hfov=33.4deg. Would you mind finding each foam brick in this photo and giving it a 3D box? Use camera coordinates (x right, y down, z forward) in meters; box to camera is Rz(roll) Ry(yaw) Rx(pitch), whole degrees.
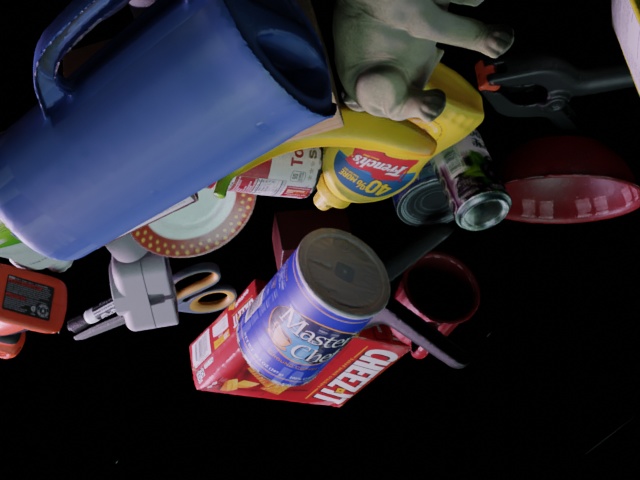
[{"bbox_3d":[-0.007,0.001,1.111,0.078,0.051,0.053,-4,144,-10],"label":"foam brick"}]

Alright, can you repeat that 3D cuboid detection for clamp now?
[{"bbox_3d":[0.062,0.047,1.149,0.210,0.036,0.164,9,116,26],"label":"clamp"},{"bbox_3d":[0.224,-0.142,0.978,0.171,0.039,0.120,10,141,-34],"label":"clamp"}]

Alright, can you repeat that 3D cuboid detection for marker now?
[{"bbox_3d":[-0.232,0.073,1.180,0.121,0.020,0.020,-27,143,22],"label":"marker"}]

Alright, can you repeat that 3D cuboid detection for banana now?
[{"bbox_3d":[-0.001,-0.085,0.917,0.197,0.069,0.037,-13,171,-6],"label":"banana"}]

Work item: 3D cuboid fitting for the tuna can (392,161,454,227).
[{"bbox_3d":[0.115,-0.050,1.086,0.086,0.034,0.086,-8,146,-5],"label":"tuna can"}]

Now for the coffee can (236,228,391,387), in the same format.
[{"bbox_3d":[-0.008,0.069,1.069,0.102,0.103,0.141,10,140,-29],"label":"coffee can"}]

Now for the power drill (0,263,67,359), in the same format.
[{"bbox_3d":[-0.354,0.069,1.068,0.184,0.057,0.188,18,157,-37],"label":"power drill"}]

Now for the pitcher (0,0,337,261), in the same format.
[{"bbox_3d":[-0.123,-0.090,0.740,0.243,0.149,0.144,-31,-176,22],"label":"pitcher"}]

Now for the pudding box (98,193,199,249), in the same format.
[{"bbox_3d":[-0.166,-0.055,0.948,0.114,0.090,0.039,-25,143,19],"label":"pudding box"}]

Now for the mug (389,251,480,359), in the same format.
[{"bbox_3d":[0.123,0.082,1.214,0.093,0.117,0.082,16,146,-9],"label":"mug"}]

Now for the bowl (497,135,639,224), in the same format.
[{"bbox_3d":[0.239,-0.063,1.057,0.162,0.055,0.162,3,165,1],"label":"bowl"}]

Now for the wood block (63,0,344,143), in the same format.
[{"bbox_3d":[-0.094,-0.122,0.870,0.206,0.091,0.090,-16,146,6],"label":"wood block"}]

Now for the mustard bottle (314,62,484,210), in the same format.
[{"bbox_3d":[0.056,-0.087,0.993,0.096,0.058,0.192,24,134,-28],"label":"mustard bottle"}]

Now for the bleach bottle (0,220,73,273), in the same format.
[{"bbox_3d":[-0.311,-0.032,0.968,0.103,0.068,0.250,-19,148,14],"label":"bleach bottle"}]

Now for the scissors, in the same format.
[{"bbox_3d":[-0.178,0.082,1.211,0.202,0.016,0.096,-32,141,28],"label":"scissors"}]

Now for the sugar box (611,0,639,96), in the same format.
[{"bbox_3d":[0.280,-0.147,0.864,0.048,0.176,0.093,-15,146,6],"label":"sugar box"}]

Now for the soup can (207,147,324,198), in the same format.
[{"bbox_3d":[-0.056,-0.075,0.970,0.102,0.068,0.069,5,143,-23],"label":"soup can"}]

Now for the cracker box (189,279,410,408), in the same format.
[{"bbox_3d":[-0.024,0.130,1.276,0.213,0.072,0.164,13,140,-32],"label":"cracker box"}]

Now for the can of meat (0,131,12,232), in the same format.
[{"bbox_3d":[-0.230,-0.060,0.914,0.084,0.102,0.057,-17,147,13],"label":"can of meat"}]
